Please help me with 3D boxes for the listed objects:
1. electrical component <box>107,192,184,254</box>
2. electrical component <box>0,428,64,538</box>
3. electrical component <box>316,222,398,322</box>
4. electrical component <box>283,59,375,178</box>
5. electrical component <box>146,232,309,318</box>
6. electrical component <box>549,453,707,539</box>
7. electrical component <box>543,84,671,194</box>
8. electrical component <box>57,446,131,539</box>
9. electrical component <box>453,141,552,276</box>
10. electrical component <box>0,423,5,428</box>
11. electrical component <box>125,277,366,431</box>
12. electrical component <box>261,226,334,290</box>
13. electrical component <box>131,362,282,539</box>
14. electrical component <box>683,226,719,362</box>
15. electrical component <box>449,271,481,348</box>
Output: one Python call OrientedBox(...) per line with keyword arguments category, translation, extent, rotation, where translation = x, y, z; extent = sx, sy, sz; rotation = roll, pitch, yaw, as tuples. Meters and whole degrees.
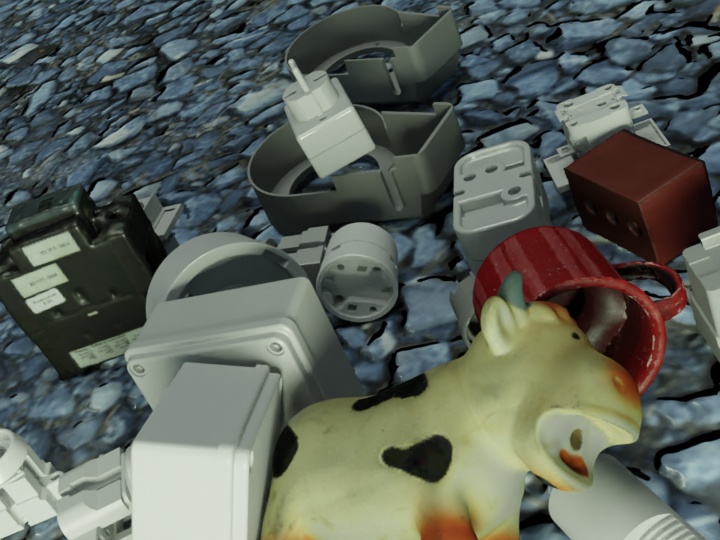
OrientedBox(category="electrical component", translation=(-0.180, -0.023, 0.880), extent=(0.081, 0.063, 0.042), rotation=(-10, 37, 23))
OrientedBox(category="electrical component", translation=(-0.229, 0.137, 0.699), extent=(0.066, 0.055, 0.048), rotation=(-23, 33, 4))
OrientedBox(category="electrical component", translation=(0.000, 0.000, 0.738), extent=(0.055, 0.055, 0.047), rotation=(-15, 31, 16))
OrientedBox(category="electrical component", translation=(-0.032, -0.120, 0.790), extent=(0.047, 0.076, 0.065), rotation=(-29, 32, 4))
OrientedBox(category="electrical component", translation=(-0.090, 0.026, 0.717), extent=(0.108, 0.108, 0.060), rotation=(-35, 28, -13))
OrientedBox(category="electrical component", translation=(0.127, 0.124, 0.491), extent=(0.043, 0.043, 0.081), rotation=(-32, 33, -9))
OrientedBox(category="electrical component", translation=(0.166, -0.090, 0.742), extent=(0.081, 0.063, 0.042), rotation=(-22, 32, 7))
OrientedBox(category="electrical component", translation=(-0.140, 0.138, 0.637), extent=(0.057, 0.058, 0.078), rotation=(-27, 33, 3))
OrientedBox(category="electrical component", translation=(0.097, -0.034, 0.714), extent=(0.054, 0.059, 0.095), rotation=(-15, 35, 16))
OrientedBox(category="electrical component", translation=(-0.282, 0.125, 0.761), extent=(0.055, 0.045, 0.045), rotation=(-3, 39, 30))
OrientedBox(category="electrical component", translation=(-0.064, 0.068, 0.637), extent=(0.109, 0.108, 0.056), rotation=(-10, 34, 22))
OrientedBox(category="electrical component", translation=(-0.048, -0.001, 0.780), extent=(0.055, 0.048, 0.066), rotation=(-7, 37, 14))
OrientedBox(category="electrical component", translation=(-0.076, 0.115, 0.548), extent=(0.056, 0.108, 0.108), rotation=(4, 17, 4))
OrientedBox(category="electrical component", translation=(0.239, 0.000, 0.569), extent=(0.121, 0.063, 0.078), rotation=(-21, 33, 7))
OrientedBox(category="electrical component", translation=(0.077, 0.025, 0.665), extent=(0.040, 0.040, 0.046), rotation=(-24, 28, 2))
